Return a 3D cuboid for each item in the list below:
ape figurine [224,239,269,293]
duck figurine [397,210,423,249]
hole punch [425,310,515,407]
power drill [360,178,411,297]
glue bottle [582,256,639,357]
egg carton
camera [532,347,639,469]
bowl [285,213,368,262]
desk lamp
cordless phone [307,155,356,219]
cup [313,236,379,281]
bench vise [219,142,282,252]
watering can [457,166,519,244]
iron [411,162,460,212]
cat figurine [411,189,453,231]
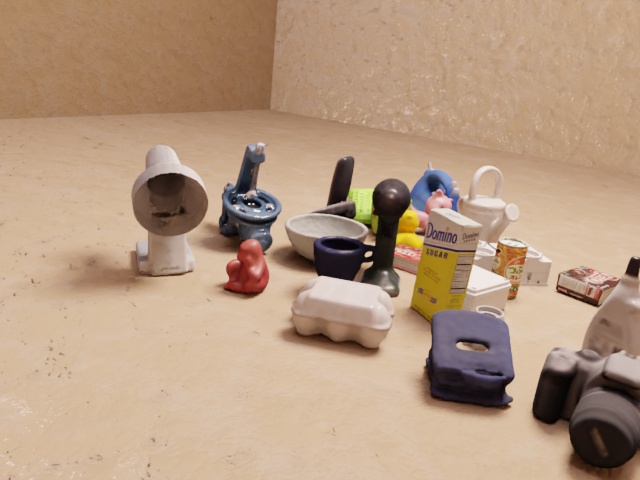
[{"bbox_3d":[-0.119,0.042,0.964,0.076,0.092,0.077,-4,21,-27],"label":"ape figurine"},{"bbox_3d":[0.194,-0.022,1.270,0.077,0.086,0.104,7,18,3],"label":"duck figurine"},{"bbox_3d":[0.196,0.151,0.741,0.108,0.091,0.101,7,18,2],"label":"hole punch"},{"bbox_3d":[0.120,-0.012,1.021,0.075,0.208,0.230,8,18,6],"label":"power drill"},{"bbox_3d":[0.432,0.106,0.821,0.037,0.173,0.078,-4,21,-28],"label":"glue bottle"},{"bbox_3d":[0.035,0.106,0.858,0.150,0.069,0.107,9,18,9],"label":"egg carton"},{"bbox_3d":[0.318,0.186,0.658,0.142,0.101,0.137,18,22,31],"label":"camera"},{"bbox_3d":[0.011,0.004,1.149,0.167,0.075,0.167,6,18,-2],"label":"bowl"},{"bbox_3d":[-0.269,-0.048,0.994,0.118,0.213,0.202,-2,20,-22],"label":"desk lamp"},{"bbox_3d":[0.021,-0.095,1.276,0.093,0.185,0.148,17,21,31],"label":"cordless phone"},{"bbox_3d":[0.042,0.049,0.992,0.118,0.095,0.091,0,19,-17],"label":"cup"},{"bbox_3d":[-0.162,-0.101,1.179,0.206,0.220,0.122,22,24,39],"label":"bench vise"},{"bbox_3d":[0.377,-0.070,1.302,0.172,0.194,0.101,21,23,37],"label":"watering can"},{"bbox_3d":[0.318,-0.111,1.489,0.119,0.141,0.257,1,19,-15],"label":"iron"},{"bbox_3d":[0.263,-0.069,1.383,0.128,0.118,0.067,3,19,-10],"label":"cat figurine"}]
